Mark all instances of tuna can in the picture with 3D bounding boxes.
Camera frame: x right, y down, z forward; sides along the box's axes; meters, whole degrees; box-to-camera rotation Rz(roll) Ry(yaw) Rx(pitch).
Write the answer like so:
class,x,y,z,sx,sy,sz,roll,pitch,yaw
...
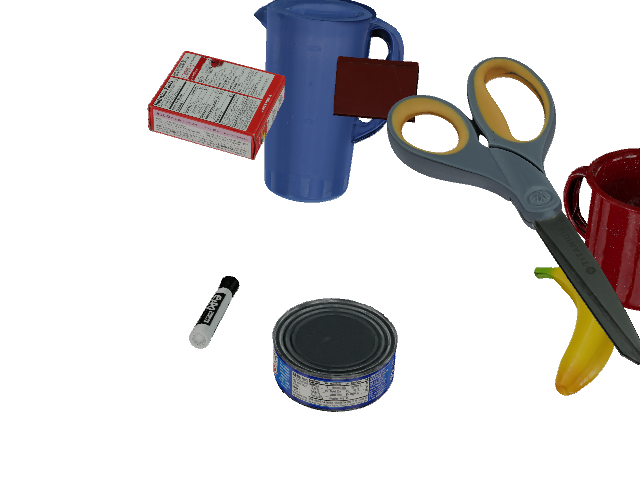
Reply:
class,x,y,z,sx,sy,sz,roll,pitch,yaw
tuna can,0.010,0.078,0.736,0.086,0.034,0.086,1,33,-1

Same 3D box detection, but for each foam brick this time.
class,x,y,z,sx,sy,sz,roll,pitch,yaw
foam brick,0.052,-0.141,0.993,0.078,0.051,0.053,5,15,3

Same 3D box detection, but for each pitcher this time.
class,x,y,z,sx,sy,sz,roll,pitch,yaw
pitcher,0.002,-0.173,1.318,0.144,0.243,0.149,-9,29,-28

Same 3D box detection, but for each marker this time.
class,x,y,z,sx,sy,sz,roll,pitch,yaw
marker,-0.100,0.066,1.019,0.020,0.020,0.121,0,24,11

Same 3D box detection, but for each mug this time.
class,x,y,z,sx,sy,sz,roll,pitch,yaw
mug,0.214,-0.010,0.728,0.093,0.081,0.117,-26,40,-34

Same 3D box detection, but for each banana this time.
class,x,y,z,sx,sy,sz,roll,pitch,yaw
banana,0.245,0.075,0.997,0.070,0.037,0.197,-26,23,19

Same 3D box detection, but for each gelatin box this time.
class,x,y,z,sx,sy,sz,roll,pitch,yaw
gelatin box,-0.080,-0.106,0.832,0.089,0.073,0.030,15,-40,9

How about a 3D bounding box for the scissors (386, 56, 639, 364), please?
class,x,y,z,sx,sy,sz,roll,pitch,yaw
scissors,0.084,-0.019,0.512,0.096,0.201,0.016,-7,-42,5
